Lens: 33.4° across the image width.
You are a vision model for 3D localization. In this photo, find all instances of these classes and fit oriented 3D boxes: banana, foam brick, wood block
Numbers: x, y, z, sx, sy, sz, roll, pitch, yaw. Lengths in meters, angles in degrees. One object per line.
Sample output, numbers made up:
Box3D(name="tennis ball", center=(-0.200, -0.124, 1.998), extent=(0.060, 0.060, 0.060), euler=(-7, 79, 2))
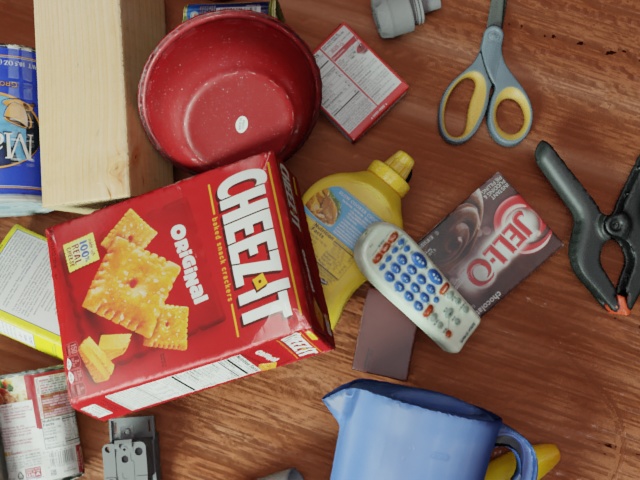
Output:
Box3D(name="banana", center=(0.138, 0.255, 0.955), extent=(0.069, 0.037, 0.198), euler=(32, 88, -14))
Box3D(name="foam brick", center=(0.060, 0.085, 0.963), extent=(0.053, 0.051, 0.078), euler=(12, 85, 4))
Box3D(name="wood block", center=(-0.193, -0.132, 0.961), extent=(0.091, 0.090, 0.206), euler=(-6, 85, 19))

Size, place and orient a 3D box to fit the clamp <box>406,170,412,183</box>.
Box3D(name="clamp", center=(-0.006, 0.001, 0.979), extent=(0.164, 0.036, 0.210), euler=(8, 84, 2))

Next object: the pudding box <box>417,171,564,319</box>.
Box3D(name="pudding box", center=(0.150, 0.007, 0.972), extent=(0.113, 0.039, 0.090), euler=(-41, 86, -1))

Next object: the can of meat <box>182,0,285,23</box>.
Box3D(name="can of meat", center=(-0.076, -0.180, 0.965), extent=(0.084, 0.102, 0.057), euler=(-1, 85, 4))

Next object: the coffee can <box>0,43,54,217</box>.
Box3D(name="coffee can", center=(-0.293, -0.096, 0.964), extent=(0.103, 0.103, 0.140), euler=(-3, 85, 2))

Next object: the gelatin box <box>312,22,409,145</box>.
Box3D(name="gelatin box", center=(0.026, -0.146, 0.994), extent=(0.073, 0.030, 0.089), euler=(-45, 87, -1))

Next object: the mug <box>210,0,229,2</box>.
Box3D(name="mug", center=(-0.108, -0.267, 0.983), extent=(0.117, 0.081, 0.093), euler=(-14, 85, 1))

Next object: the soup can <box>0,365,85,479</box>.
Box3D(name="soup can", center=(-0.252, 0.167, 0.958), extent=(0.068, 0.068, 0.102), euler=(-10, 85, 1))

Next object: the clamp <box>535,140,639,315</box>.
Box3D(name="clamp", center=(0.253, -0.018, 0.970), extent=(0.120, 0.039, 0.171), euler=(2, 85, 2))

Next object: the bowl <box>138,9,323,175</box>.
Box3D(name="bowl", center=(-0.072, -0.110, 0.905), extent=(0.162, 0.055, 0.162), euler=(-6, 122, -9))

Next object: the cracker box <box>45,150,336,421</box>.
Box3D(name="cracker box", center=(-0.111, 0.038, 0.881), extent=(0.214, 0.072, 0.164), euler=(-19, 65, 12))

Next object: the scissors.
Box3D(name="scissors", center=(0.177, -0.175, 0.998), extent=(0.096, 0.016, 0.202), euler=(26, 87, 2))

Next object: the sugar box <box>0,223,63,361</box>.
Box3D(name="sugar box", center=(-0.219, 0.062, 0.964), extent=(0.176, 0.048, 0.093), euler=(25, 61, 2))

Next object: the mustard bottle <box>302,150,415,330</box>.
Box3D(name="mustard bottle", center=(0.016, -0.001, 0.931), extent=(0.096, 0.058, 0.191), euler=(40, 87, 4))

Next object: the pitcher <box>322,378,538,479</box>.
Box3D(name="pitcher", center=(0.072, 0.246, 0.891), extent=(0.149, 0.144, 0.243), euler=(13, 90, 43))
